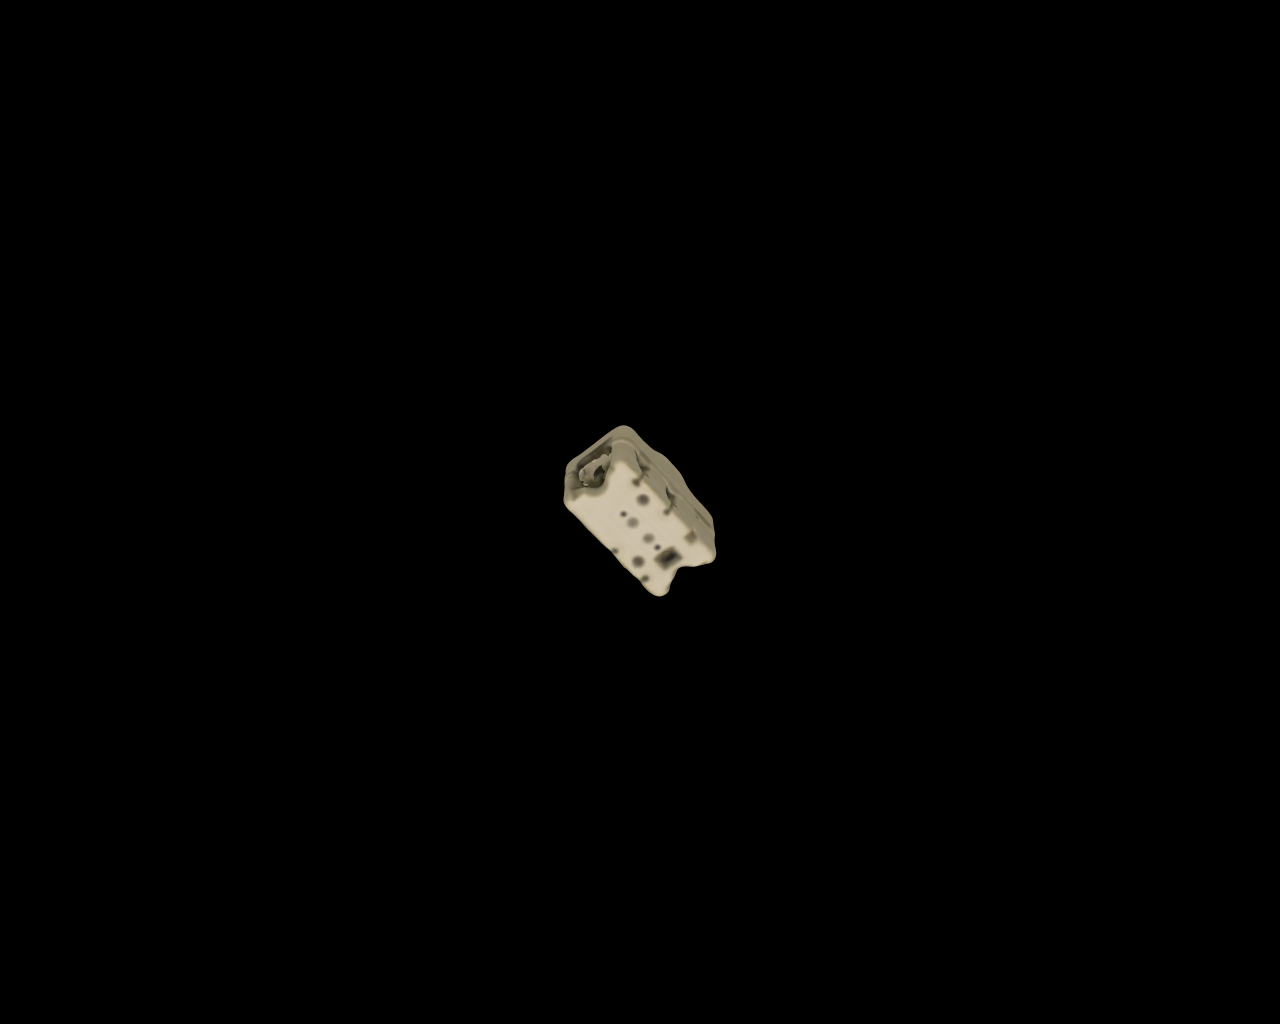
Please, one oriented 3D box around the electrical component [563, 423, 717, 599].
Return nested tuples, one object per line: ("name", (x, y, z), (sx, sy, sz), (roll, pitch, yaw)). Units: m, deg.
("electrical component", (0.001, -0.003, 0.650), (0.050, 0.089, 0.056), (-36, 24, 18))
